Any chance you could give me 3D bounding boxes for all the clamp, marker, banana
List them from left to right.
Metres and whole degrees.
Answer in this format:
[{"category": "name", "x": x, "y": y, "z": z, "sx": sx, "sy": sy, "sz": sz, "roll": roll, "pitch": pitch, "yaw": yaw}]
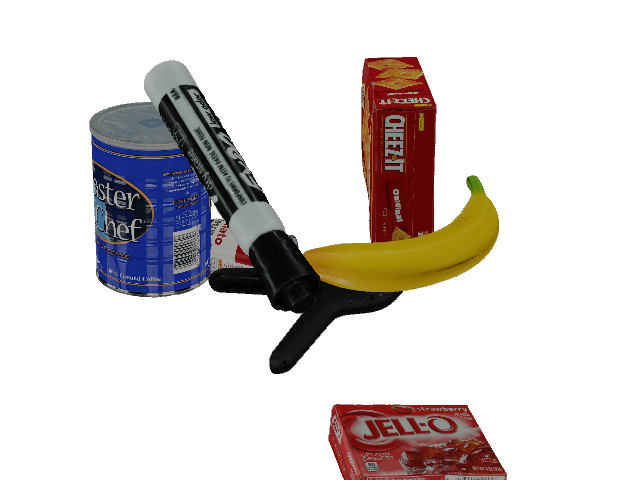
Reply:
[{"category": "marker", "x": -0.033, "y": -0.021, "z": 0.386, "sx": 0.020, "sy": 0.121, "sz": 0.020, "roll": -22, "pitch": -34, "yaw": -16}, {"category": "clamp", "x": 0.010, "y": 0.054, "z": 1.049, "sx": 0.209, "sy": 0.036, "sz": 0.165, "roll": -15, "pitch": 37, "yaw": -13}, {"category": "banana", "x": 0.075, "y": 0.005, "z": 0.805, "sx": 0.197, "sy": 0.037, "sz": 0.070, "roll": -23, "pitch": 46, "yaw": -38}]

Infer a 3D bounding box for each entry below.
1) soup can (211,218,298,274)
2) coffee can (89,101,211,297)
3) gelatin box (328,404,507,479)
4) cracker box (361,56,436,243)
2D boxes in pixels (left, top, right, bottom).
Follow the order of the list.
[{"category": "soup can", "x": -0.086, "y": 0.016, "z": 1.259, "sx": 0.102, "sy": 0.068, "sz": 0.068, "roll": 13, "pitch": 5, "yaw": 20}, {"category": "coffee can", "x": -0.144, "y": -0.037, "z": 0.917, "sx": 0.103, "sy": 0.140, "sz": 0.103, "roll": 3, "pitch": 25, "yaw": -1}, {"category": "gelatin box", "x": 0.055, "y": 0.126, "z": 0.628, "sx": 0.089, "sy": 0.030, "sz": 0.073, "roll": 3, "pitch": 23, "yaw": -13}, {"category": "cracker box", "x": 0.083, "y": -0.099, "z": 1.178, "sx": 0.072, "sy": 0.164, "sz": 0.213, "roll": -1, "pitch": 23, "yaw": 1}]
